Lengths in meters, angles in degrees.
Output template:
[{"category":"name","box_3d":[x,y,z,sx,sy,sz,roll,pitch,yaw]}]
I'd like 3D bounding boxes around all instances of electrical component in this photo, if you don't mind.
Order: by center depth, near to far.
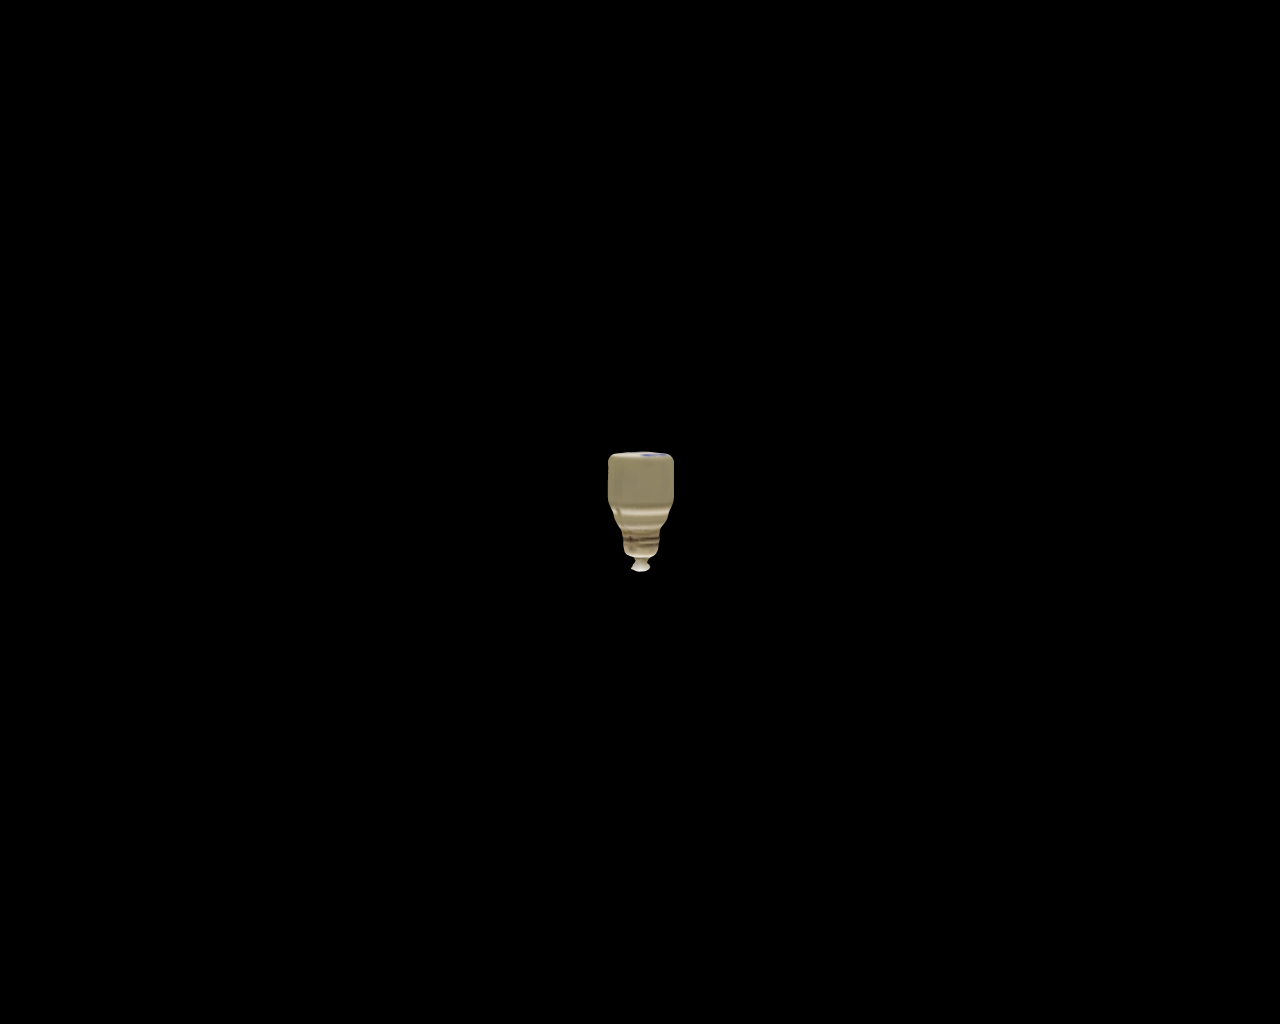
[{"category":"electrical component","box_3d":[0.001,-0.003,0.650,0.040,0.078,0.040,0,5,0]}]
